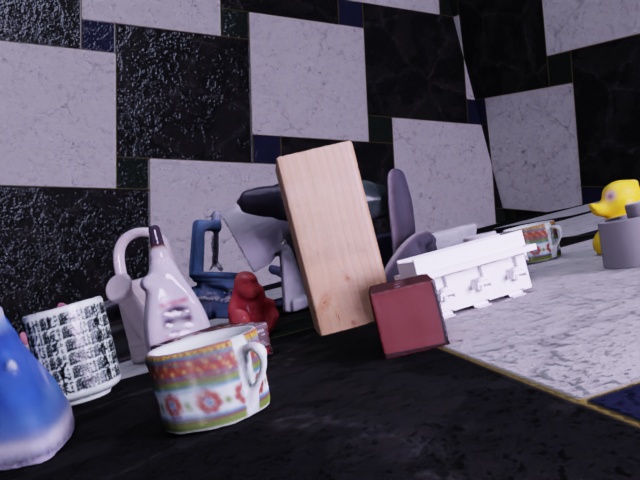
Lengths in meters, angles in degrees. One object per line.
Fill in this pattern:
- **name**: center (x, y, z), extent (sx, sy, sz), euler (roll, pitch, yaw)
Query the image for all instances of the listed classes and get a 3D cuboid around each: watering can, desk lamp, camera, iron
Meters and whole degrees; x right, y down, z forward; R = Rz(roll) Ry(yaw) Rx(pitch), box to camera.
- **watering can**: center (-0.250, 0.076, 0.845), extent (0.101, 0.194, 0.172), euler (-14, -1, -12)
- **desk lamp**: center (-0.057, 0.020, 1.026), extent (0.203, 0.213, 0.118), euler (-14, -1, -9)
- **camera**: center (-0.331, 0.147, 0.970), extent (0.143, 0.101, 0.136), euler (-14, -1, -35)
- **iron**: center (-0.282, 0.103, 0.478), extent (0.119, 0.141, 0.257), euler (-13, -1, -43)

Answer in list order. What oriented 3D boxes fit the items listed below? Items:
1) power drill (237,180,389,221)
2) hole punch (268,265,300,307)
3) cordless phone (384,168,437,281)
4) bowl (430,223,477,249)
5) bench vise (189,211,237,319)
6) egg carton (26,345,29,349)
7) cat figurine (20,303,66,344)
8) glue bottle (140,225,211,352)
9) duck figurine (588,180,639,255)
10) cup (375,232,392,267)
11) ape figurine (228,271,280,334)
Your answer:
- **power drill**: center (0.008, 0.003, 0.868), extent (0.230, 0.208, 0.075), euler (-14, -1, -12)
- **hole punch**: center (-0.053, 0.086, 1.187), extent (0.101, 0.091, 0.108), euler (-14, -1, -7)
- **cordless phone**: center (0.113, -0.013, 0.824), extent (0.094, 0.185, 0.148), euler (-15, -1, 15)
- **bowl**: center (0.219, 0.023, 1.079), extent (0.167, 0.075, 0.167), euler (-14, -1, 0)
- **bench vise**: center (-0.221, 0.060, 1.077), extent (0.208, 0.220, 0.121), euler (-13, -1, -41)
- **egg carton**: center (-0.369, 0.168, 0.717), extent (0.150, 0.069, 0.107), euler (-14, -1, 4)
- **cat figurine**: center (-0.454, 0.171, 1.001), extent (0.128, 0.118, 0.067), euler (-14, -1, -32)
- **glue bottle**: center (-0.183, 0.066, 0.693), extent (0.078, 0.173, 0.037), euler (-14, -1, -31)
- **duck figurine**: center (0.388, -0.034, 0.715), extent (0.104, 0.086, 0.078), euler (-15, -1, 15)
- **cup**: center (0.109, 0.038, 0.960), extent (0.118, 0.095, 0.091), euler (-13, -1, -43)
- **ape figurine**: center (-0.095, 0.088, 0.777), extent (0.078, 0.092, 0.076), euler (-14, -1, -34)
